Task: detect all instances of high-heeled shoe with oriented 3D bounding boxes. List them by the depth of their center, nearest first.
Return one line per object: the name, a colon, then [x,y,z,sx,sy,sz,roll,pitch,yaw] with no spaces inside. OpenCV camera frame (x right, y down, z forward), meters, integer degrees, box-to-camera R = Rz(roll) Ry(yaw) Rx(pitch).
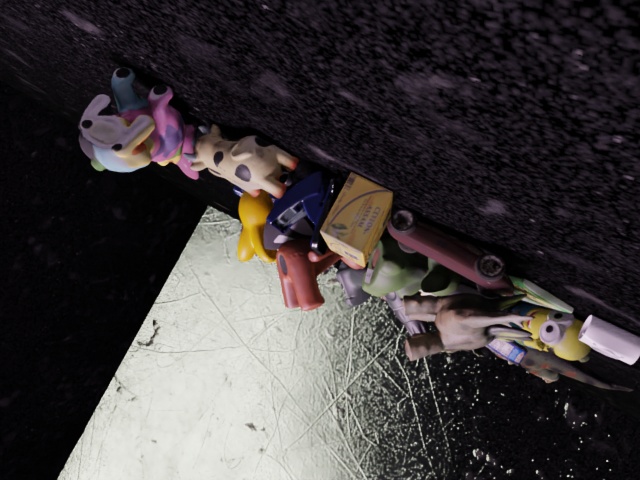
high-heeled shoe: [-0.002,-0.003,1.017,0.086,0.145,0.248,15,164,46]

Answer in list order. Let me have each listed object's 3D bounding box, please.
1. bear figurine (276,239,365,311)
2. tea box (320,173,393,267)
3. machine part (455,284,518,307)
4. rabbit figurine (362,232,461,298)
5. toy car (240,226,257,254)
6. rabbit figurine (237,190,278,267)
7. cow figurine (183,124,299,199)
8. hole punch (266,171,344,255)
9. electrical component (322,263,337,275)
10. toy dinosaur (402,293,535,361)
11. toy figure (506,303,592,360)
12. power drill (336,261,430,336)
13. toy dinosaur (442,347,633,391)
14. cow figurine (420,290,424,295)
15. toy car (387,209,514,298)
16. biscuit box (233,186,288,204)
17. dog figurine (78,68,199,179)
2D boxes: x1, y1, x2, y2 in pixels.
bear figurine: [0.026,0.035,0.941,0.196,0.131,0.120,-15,-178,-25]
tea box: [0.057,-0.024,0.790,0.068,0.098,0.169,28,177,10]
machine part: [0.337,0.144,1.134,0.079,0.079,0.243,31,173,-33]
rabbit figurine: [0.180,0.049,0.967,0.170,0.121,0.159,13,169,-10]
toy car: [-0.113,-0.046,1.258,0.109,0.161,0.103,26,-166,-5]
rabbit figurine: [-0.103,-0.026,1.045,0.122,0.162,0.173,2,144,37]
cow figurine: [-0.133,-0.126,0.850,0.127,0.085,0.195,33,170,-30]
hole punch: [-0.017,-0.048,0.824,0.092,0.115,0.142,22,175,12]
electrical component: [-0.008,0.007,1.376,0.114,0.058,0.134,39,-151,-22]
toy dinosaur: [0.234,0.130,0.867,0.199,0.105,0.471,-8,173,10]
toy figure: [0.391,0.155,0.940,0.089,0.082,0.180,18,173,-15]
power drill: [0.126,0.108,1.132,0.207,0.086,0.231,-5,108,67]
toy dinosaur: [0.444,0.230,1.177,0.192,0.131,0.405,21,172,-38]
cow figurine: [0.193,0.069,1.181,0.167,0.068,0.098,24,169,2]
toy car: [0.184,0.015,0.761,0.202,0.053,0.089,29,166,28]
biscuit box: [-0.087,-0.084,1.165,0.203,0.063,0.059,28,174,-5]
dog figurine: [-0.271,-0.151,0.865,0.109,0.191,0.219,20,158,14]
